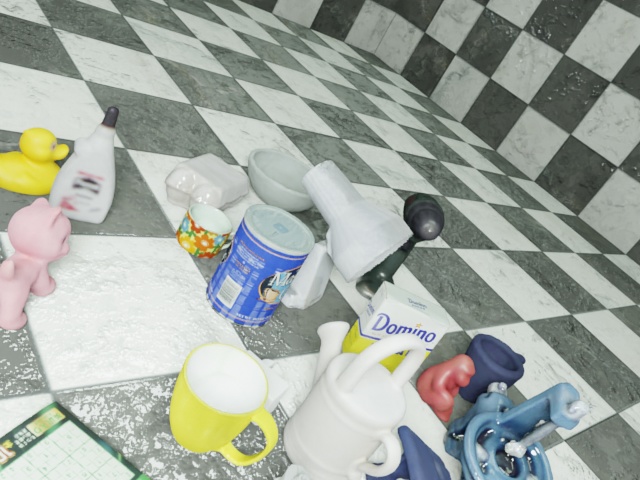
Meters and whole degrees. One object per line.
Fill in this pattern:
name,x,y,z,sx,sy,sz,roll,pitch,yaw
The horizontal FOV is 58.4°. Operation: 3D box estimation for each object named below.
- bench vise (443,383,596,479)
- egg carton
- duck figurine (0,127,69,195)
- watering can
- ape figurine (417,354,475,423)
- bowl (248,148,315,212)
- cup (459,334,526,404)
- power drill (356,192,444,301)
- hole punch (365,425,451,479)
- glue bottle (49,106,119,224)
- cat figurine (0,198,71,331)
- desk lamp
bench vise,0.227,0.227,0.696,0.122,0.219,0.207,22,28,-18
egg carton,-0.191,-0.092,0.978,0.107,0.069,0.150,34,26,6
duck figurine,-0.396,-0.115,0.783,0.105,0.086,0.077,3,38,-44
watering can,0.040,0.167,0.632,0.172,0.194,0.101,43,29,23
ape figurine,0.191,0.206,0.839,0.078,0.092,0.076,-2,41,-48
bowl,-0.074,-0.105,1.119,0.168,0.074,0.167,25,27,-13
cup,0.266,0.211,0.906,0.118,0.095,0.091,9,33,-37
power drill,0.146,0.012,0.997,0.075,0.208,0.230,30,26,-3
hole punch,0.115,0.276,0.639,0.101,0.091,0.108,22,28,-19
glue bottle,-0.301,-0.103,0.763,0.078,0.173,0.037,13,31,-32
cat figurine,-0.312,0.012,0.614,0.067,0.117,0.127,25,27,-12
desk lamp,0.008,0.003,0.860,0.203,0.213,0.118,40,27,17
